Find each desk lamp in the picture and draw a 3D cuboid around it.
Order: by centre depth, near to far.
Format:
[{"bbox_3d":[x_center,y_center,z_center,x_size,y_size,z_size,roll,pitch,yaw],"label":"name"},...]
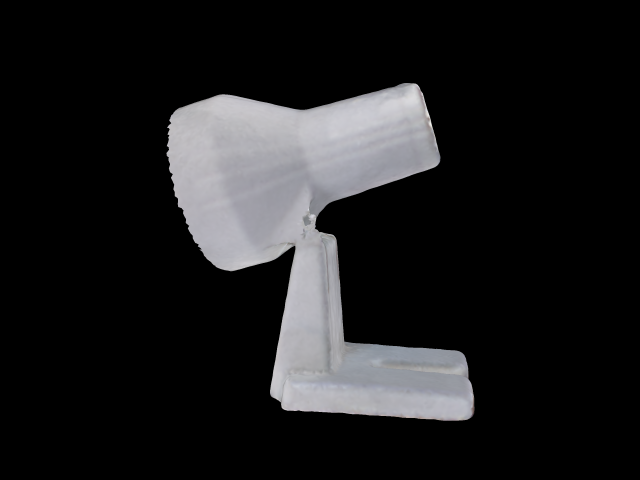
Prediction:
[{"bbox_3d":[0.004,0.001,0.400,0.203,0.213,0.118,1,7,9],"label":"desk lamp"}]
